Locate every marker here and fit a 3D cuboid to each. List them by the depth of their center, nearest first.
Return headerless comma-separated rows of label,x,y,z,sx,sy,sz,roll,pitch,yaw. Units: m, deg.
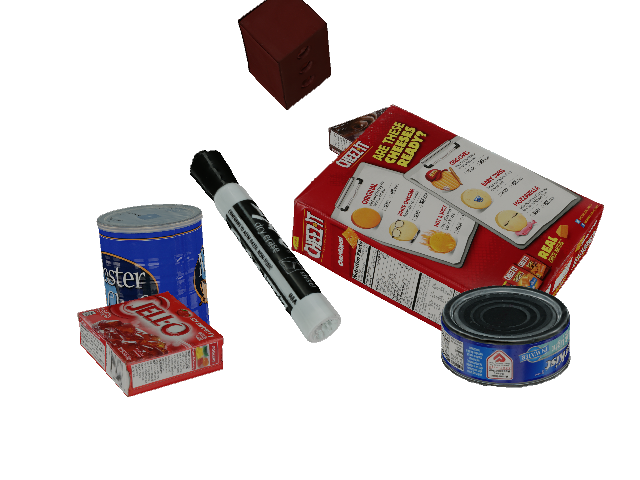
marker,-0.030,-0.001,0.517,0.020,0.020,0.121,0,44,-47

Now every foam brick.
foam brick,-0.028,-0.156,0.868,0.053,0.051,0.078,-39,-20,-11

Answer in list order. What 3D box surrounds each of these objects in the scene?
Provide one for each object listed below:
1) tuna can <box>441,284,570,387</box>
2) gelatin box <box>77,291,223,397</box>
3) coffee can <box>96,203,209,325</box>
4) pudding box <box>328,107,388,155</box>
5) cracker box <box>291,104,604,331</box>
tuna can,0.123,0.062,0.710,0.086,0.034,0.086,-4,23,1
gelatin box,-0.120,0.070,0.751,0.073,0.030,0.089,-13,27,-30
coffee can,-0.164,0.042,1.060,0.103,0.140,0.103,-3,13,0
pudding box,0.081,-0.140,1.478,0.113,0.039,0.090,-25,40,-31
cracker box,0.107,-0.010,0.910,0.214,0.072,0.164,28,49,20
